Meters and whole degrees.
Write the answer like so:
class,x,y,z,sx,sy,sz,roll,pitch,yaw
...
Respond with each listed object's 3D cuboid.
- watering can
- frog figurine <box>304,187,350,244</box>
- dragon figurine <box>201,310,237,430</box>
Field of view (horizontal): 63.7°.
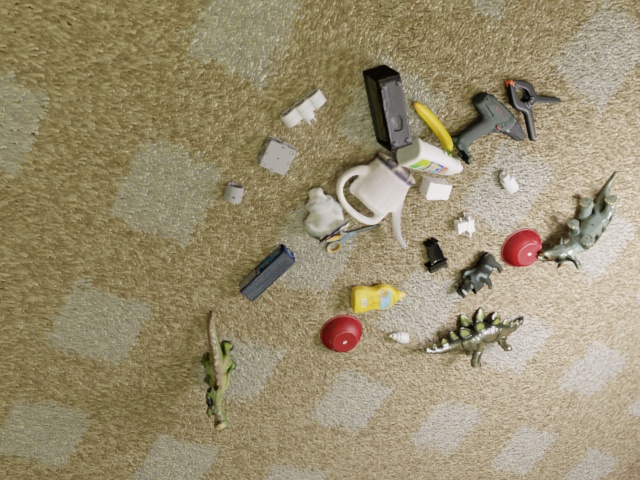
class,x,y,z,sx,sy,sz,roll,pitch,yaw
watering can,0.210,-0.131,1.621,0.344,0.106,0.223,36,102,-26
frog figurine,0.005,-0.081,1.614,0.136,0.123,0.160,-34,83,14
dragon figurine,-0.343,0.461,1.700,0.122,0.248,0.402,-7,120,-5
